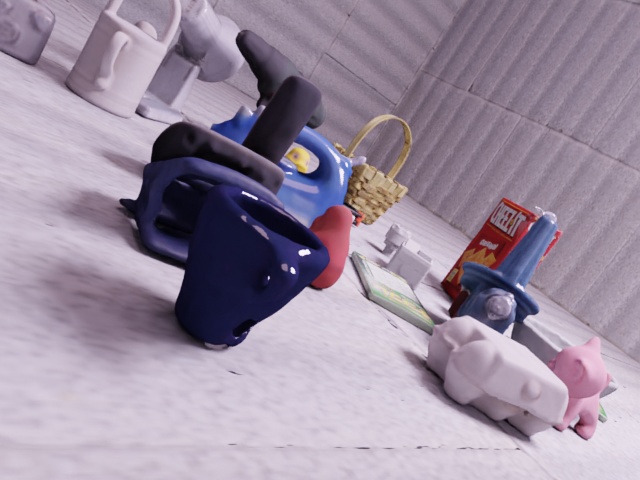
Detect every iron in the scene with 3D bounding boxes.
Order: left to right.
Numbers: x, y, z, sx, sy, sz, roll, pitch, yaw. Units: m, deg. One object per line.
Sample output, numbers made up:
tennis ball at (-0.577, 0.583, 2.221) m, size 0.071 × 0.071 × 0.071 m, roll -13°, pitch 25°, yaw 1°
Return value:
iron at (-0.062, -0.113, 0.814) m, size 0.259 × 0.141 × 0.118 m, roll 28°, pitch 12°, yaw -23°

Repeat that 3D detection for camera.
camera at (-0.439, -0.326, 0.775) m, size 0.144 × 0.100 × 0.136 m, roll 25°, pitch 14°, yaw -37°

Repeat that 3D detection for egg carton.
egg carton at (0.187, 0.143, 0.606) m, size 0.151 × 0.069 × 0.107 m, roll 28°, pitch 12°, yaw -22°

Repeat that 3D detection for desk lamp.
desk lamp at (-0.233, -0.311, 0.987) m, size 0.118 × 0.213 × 0.203 m, roll 34°, pitch 11°, yaw 7°

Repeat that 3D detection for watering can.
watering can at (-0.274, -0.286, 0.822) m, size 0.101 × 0.194 × 0.172 m, roll 24°, pitch 14°, yaw -37°

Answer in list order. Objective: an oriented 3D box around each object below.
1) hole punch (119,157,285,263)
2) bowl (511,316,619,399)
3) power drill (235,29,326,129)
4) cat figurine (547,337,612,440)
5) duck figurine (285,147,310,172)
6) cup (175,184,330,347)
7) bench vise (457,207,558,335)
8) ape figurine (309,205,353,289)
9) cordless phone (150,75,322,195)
hole punch at (-0.101, -0.033, 0.497) m, size 0.109 × 0.091 × 0.100 m, roll 25°, pitch 14°, yaw -36°
bowl at (0.341, 0.185, 0.841) m, size 0.167 × 0.074 × 0.167 m, roll 32°, pitch 11°, yaw -7°
power drill at (-0.102, -0.232, 1.030) m, size 0.231 × 0.208 × 0.075 m, roll 22°, pitch 16°, yaw -43°
cat figurine at (0.325, 0.178, 0.715) m, size 0.128 × 0.117 × 0.067 m, roll 24°, pitch 14°, yaw -37°
duck figurine at (-0.053, -0.129, 1.043) m, size 0.078 × 0.086 × 0.104 m, roll 28°, pitch 13°, yaw -26°
cup at (-0.050, 0.029, 0.372) m, size 0.092 × 0.095 × 0.117 m, roll 28°, pitch 12°, yaw -24°
bench vise at (0.262, 0.062, 0.768) m, size 0.121 × 0.219 × 0.207 m, roll 32°, pitch 11°, yaw -6°
ape figurine at (0.006, 0.002, 0.642) m, size 0.078 × 0.092 × 0.076 m, roll 26°, pitch 13°, yaw -32°
cordless phone at (-0.093, -0.123, 0.658) m, size 0.148 × 0.185 × 0.094 m, roll 25°, pitch 14°, yaw -37°
